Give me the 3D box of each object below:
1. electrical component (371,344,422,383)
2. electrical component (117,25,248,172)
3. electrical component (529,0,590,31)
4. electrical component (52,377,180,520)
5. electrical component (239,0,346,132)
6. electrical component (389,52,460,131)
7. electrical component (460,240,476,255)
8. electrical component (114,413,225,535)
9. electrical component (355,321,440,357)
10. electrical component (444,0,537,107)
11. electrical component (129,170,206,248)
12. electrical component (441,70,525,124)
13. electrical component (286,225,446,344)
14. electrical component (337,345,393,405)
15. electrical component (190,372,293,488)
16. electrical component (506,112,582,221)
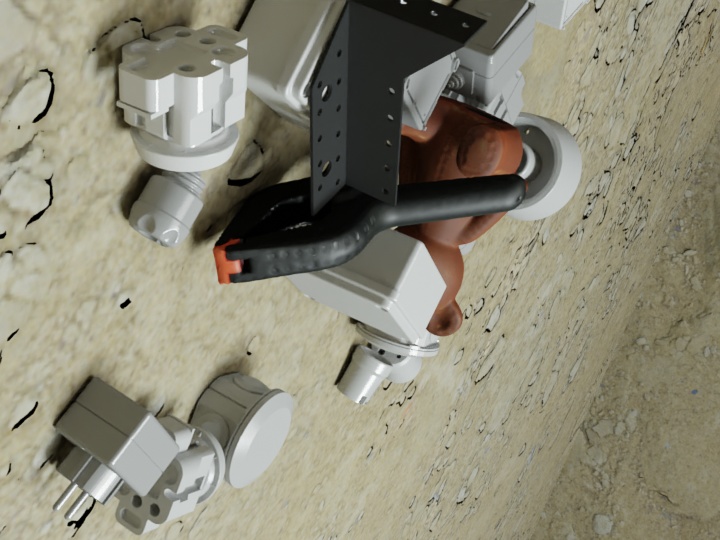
[{"bbox_3d":[0.037,0.085,1.084,0.045,0.045,0.055,-58,158,-15],"label":"electrical component"},{"bbox_3d":[-0.092,-0.088,0.564,0.078,0.058,0.057,-40,146,-47],"label":"electrical component"},{"bbox_3d":[0.175,-0.278,0.969,0.061,0.061,0.096,-49,154,-34],"label":"electrical component"},{"bbox_3d":[-0.159,0.118,0.658,0.076,0.047,0.065,-54,157,-19],"label":"electrical component"},{"bbox_3d":[-0.020,-0.145,0.668,0.108,0.056,0.109,-63,159,-2],"label":"electrical component"},{"bbox_3d":[0.027,-0.147,0.769,0.061,0.061,0.096,-63,161,-7],"label":"electrical component"},{"bbox_3d":[0.093,-0.067,1.028,0.095,0.054,0.059,-63,159,-2],"label":"electrical component"},{"bbox_3d":[-0.129,0.136,0.736,0.057,0.058,0.078,-4,118,-63],"label":"electrical component"},{"bbox_3d":[0.040,0.046,1.001,0.080,0.080,0.051,-8,117,-65],"label":"electrical component"},{"bbox_3d":[0.097,-0.186,0.890,0.096,0.062,0.061,-50,155,-31],"label":"electrical component"},{"bbox_3d":[-0.105,-0.045,0.616,0.061,0.035,0.035,-62,159,-11],"label":"electrical component"},{"bbox_3d":[0.114,-0.159,0.976,0.055,0.050,0.089,-61,160,-6],"label":"electrical component"},{"bbox_3d":[0.000,0.000,0.811,0.056,0.109,0.108,-63,159,-11],"label":"electrical component"},{"bbox_3d":[0.004,0.102,1.036,0.046,0.040,0.040,-59,160,6],"label":"electrical component"},{"bbox_3d":[-0.091,0.120,0.816,0.080,0.051,0.080,-49,155,-33],"label":"electrical component"},{"bbox_3d":[0.161,-0.106,1.076,0.060,0.108,0.108,8,107,-62],"label":"electrical component"}]
